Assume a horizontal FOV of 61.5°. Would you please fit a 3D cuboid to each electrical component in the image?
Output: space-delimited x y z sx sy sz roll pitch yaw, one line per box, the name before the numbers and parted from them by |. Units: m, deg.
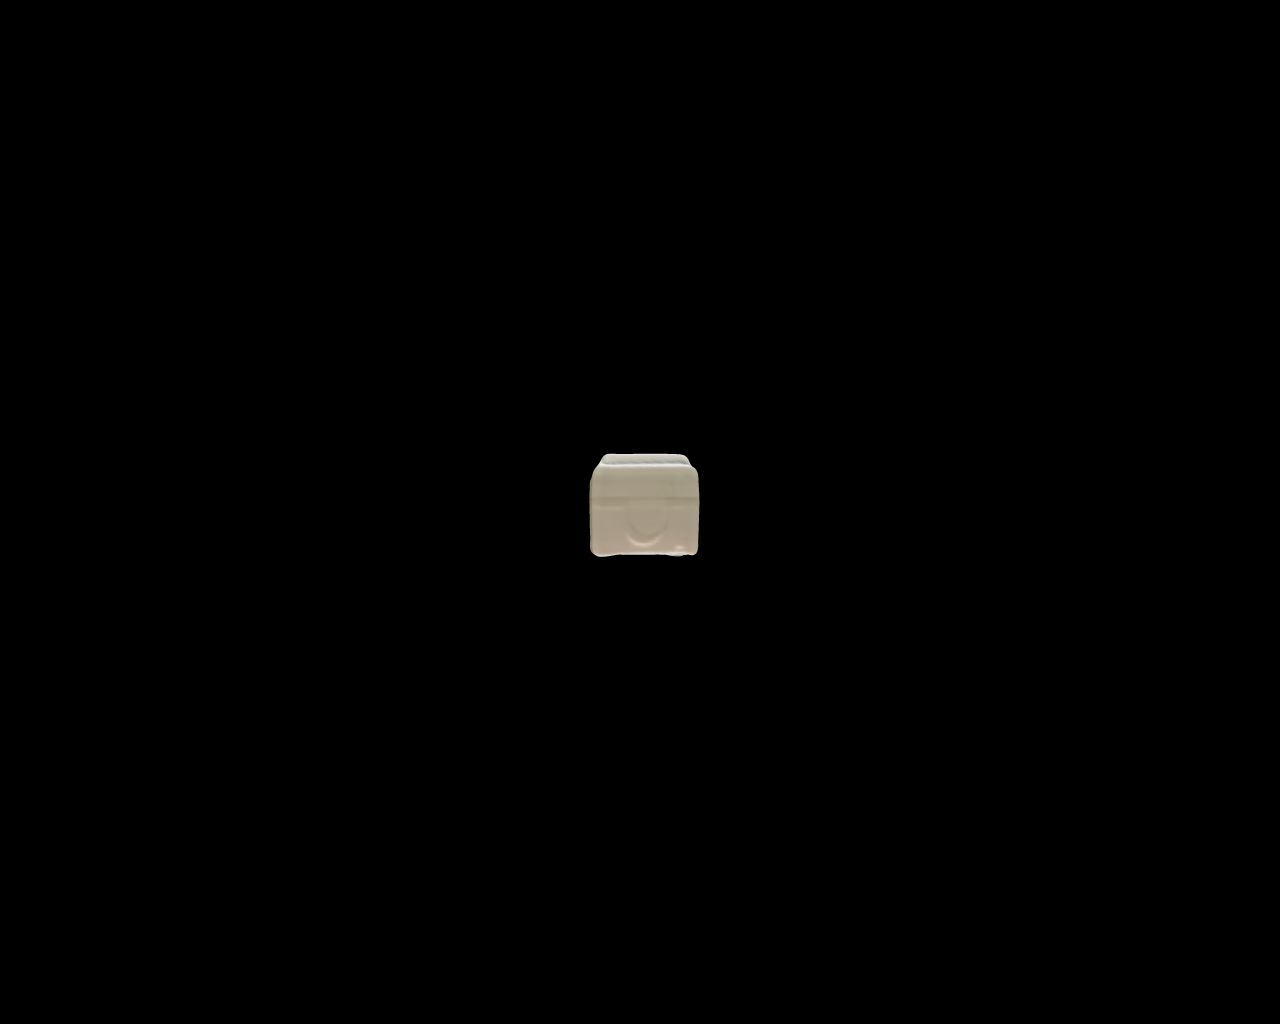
electrical component | 0.001 -0.003 0.650 0.062 0.061 0.096 0 -2 -4
